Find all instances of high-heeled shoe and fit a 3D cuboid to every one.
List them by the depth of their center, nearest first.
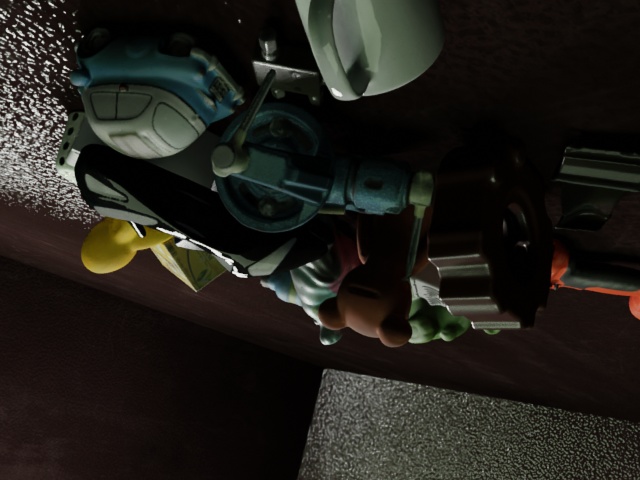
[{"bbox_3d":[-0.115,-0.036,0.545,0.249,0.086,0.145,4,146,5],"label":"high-heeled shoe"}]

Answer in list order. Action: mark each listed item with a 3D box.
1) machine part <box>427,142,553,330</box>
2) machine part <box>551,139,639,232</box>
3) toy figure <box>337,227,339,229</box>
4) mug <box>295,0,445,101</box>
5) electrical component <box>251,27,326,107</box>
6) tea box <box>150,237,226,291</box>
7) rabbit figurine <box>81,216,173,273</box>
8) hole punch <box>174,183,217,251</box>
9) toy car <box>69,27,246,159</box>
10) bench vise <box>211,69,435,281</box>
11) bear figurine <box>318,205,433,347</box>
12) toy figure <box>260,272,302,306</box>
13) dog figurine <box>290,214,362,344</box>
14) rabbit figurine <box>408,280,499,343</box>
[{"bbox_3d":[0.166,-0.002,0.500,0.056,0.179,0.179,-5,154,41],"label":"machine part"},{"bbox_3d":[0.255,-0.048,0.496,0.084,0.039,0.138,4,159,17],"label":"machine part"},{"bbox_3d":[0.000,-0.002,0.820,0.064,0.057,0.154,10,169,40],"label":"toy figure"},{"bbox_3d":[0.017,-0.141,0.307,0.081,0.109,0.107,9,148,33],"label":"mug"},{"bbox_3d":[-0.023,-0.143,0.453,0.063,0.021,0.094,12,166,6],"label":"electrical component"},{"bbox_3d":[-0.221,0.006,0.844,0.170,0.068,0.098,24,146,54],"label":"tea box"},{"bbox_3d":[-0.270,-0.031,0.762,0.163,0.173,0.121,6,157,38],"label":"rabbit figurine"},{"bbox_3d":[-0.124,-0.034,0.716,0.115,0.092,0.142,27,132,-34],"label":"hole punch"},{"bbox_3d":[-0.155,-0.125,0.494,0.162,0.103,0.109,9,163,23],"label":"toy car"},{"bbox_3d":[-0.011,-0.057,0.481,0.224,0.128,0.240,23,-172,15],"label":"bench vise"},{"bbox_3d":[0.089,0.035,0.611,0.120,0.196,0.131,6,155,30],"label":"bear figurine"},{"bbox_3d":[-0.010,0.080,0.901,0.180,0.089,0.082,11,-168,6],"label":"toy figure"},{"bbox_3d":[-0.003,0.011,0.711,0.219,0.108,0.192,62,-176,-20],"label":"dog figurine"},{"bbox_3d":[0.237,0.107,0.873,0.159,0.121,0.170,22,147,-33],"label":"rabbit figurine"}]
